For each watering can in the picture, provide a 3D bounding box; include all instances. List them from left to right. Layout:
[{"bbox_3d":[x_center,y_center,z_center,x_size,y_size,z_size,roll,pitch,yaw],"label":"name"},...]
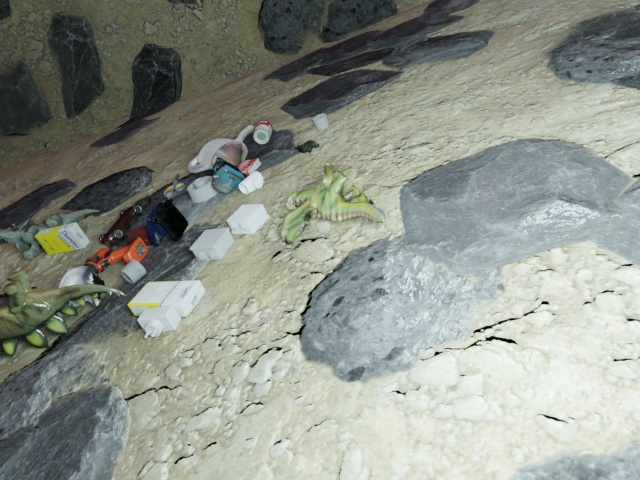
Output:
[{"bbox_3d":[-0.357,-0.358,2.017,0.352,0.102,0.226,-38,34,-23],"label":"watering can"}]

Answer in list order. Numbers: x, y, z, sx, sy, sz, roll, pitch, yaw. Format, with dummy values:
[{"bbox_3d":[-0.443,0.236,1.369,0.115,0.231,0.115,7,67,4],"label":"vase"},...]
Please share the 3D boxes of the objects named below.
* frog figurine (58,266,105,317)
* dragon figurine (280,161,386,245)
[{"bbox_3d":[-0.699,0.145,1.433,0.160,0.120,0.140,-14,48,-7],"label":"frog figurine"},{"bbox_3d":[0.004,-0.067,1.340,0.242,0.120,0.417,-41,28,4],"label":"dragon figurine"}]
